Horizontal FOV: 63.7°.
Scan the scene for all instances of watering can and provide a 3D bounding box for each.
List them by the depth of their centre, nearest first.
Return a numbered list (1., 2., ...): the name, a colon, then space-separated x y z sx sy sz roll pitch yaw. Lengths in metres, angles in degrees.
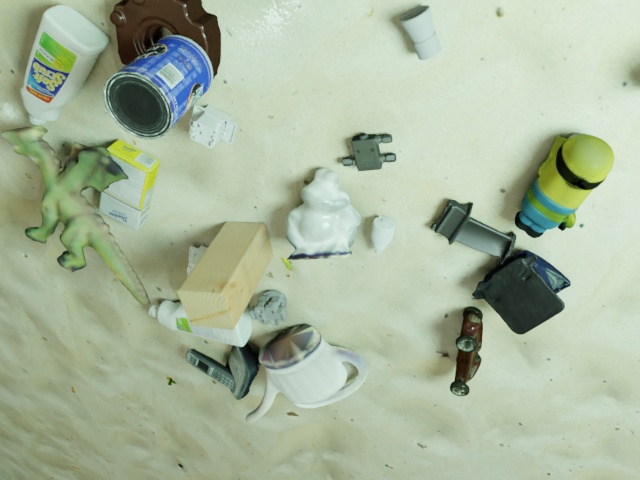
1. watering can: -0.066 0.316 1.182 0.346 0.106 0.221 -24 117 14

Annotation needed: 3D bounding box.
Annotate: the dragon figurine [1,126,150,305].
1. dragon figurine: -0.449 -0.069 0.999 0.410 0.124 0.238 38 124 1

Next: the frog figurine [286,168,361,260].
1. frog figurine: 0.003 -0.046 0.924 0.137 0.123 0.160 -2 89 30
